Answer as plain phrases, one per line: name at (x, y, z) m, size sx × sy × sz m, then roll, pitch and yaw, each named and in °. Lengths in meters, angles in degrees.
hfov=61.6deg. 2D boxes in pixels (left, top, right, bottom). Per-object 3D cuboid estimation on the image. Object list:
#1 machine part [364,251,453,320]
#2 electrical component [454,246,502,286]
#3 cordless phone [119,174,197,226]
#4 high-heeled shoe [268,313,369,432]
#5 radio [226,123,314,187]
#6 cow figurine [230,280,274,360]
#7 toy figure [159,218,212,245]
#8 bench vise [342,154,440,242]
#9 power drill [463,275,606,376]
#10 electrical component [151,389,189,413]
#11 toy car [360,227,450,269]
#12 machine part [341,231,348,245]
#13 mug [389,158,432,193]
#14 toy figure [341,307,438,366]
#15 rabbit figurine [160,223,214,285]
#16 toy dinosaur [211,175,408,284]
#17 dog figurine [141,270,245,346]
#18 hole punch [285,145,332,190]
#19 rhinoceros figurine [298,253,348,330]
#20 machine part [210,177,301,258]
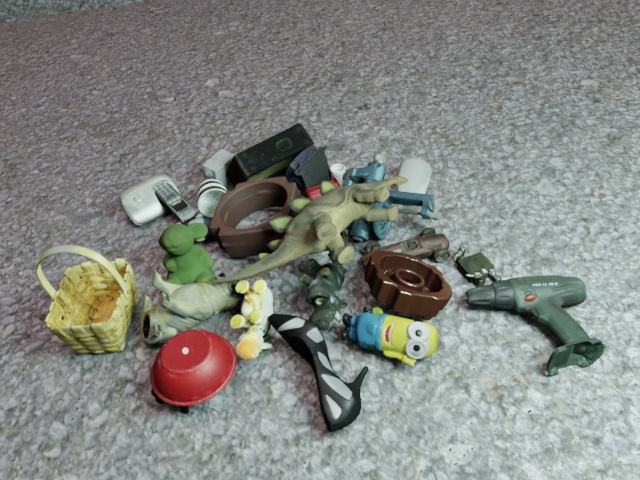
machine part at (0.175, 0.088, 1.086) m, size 0.179 × 0.056 × 0.179 m, roll 15°, pitch 27°, yaw -8°
electrical component at (0.331, 0.056, 1.150) m, size 0.078 × 0.045 × 0.102 m, roll -17°, pitch 44°, yaw -7°
cordless phone at (-0.410, -0.078, 1.377) m, size 0.146 × 0.088 × 0.184 m, roll -34°, pitch 53°, yaw -26°
high-heeled shoe at (-0.026, 0.237, 0.978) m, size 0.249 × 0.086 × 0.145 m, roll 26°, pitch 50°, yaw 23°
radio at (-0.130, -0.218, 1.437) m, size 0.229 × 0.131 × 0.073 m, roll -32°, pitch 85°, yaw -23°
cow figurine at (-0.130, 0.169, 1.074) m, size 0.068 × 0.098 × 0.167 m, roll -7°, pitch 57°, yaw 15°
toy figure at (-0.325, -0.019, 1.320) m, size 0.154 × 0.057 × 0.064 m, roll -12°, pitch 21°, yaw -2°
bench vise at (0.165, -0.093, 1.255) m, size 0.241 × 0.128 × 0.223 m, roll 9°, pitch 63°, yaw 27°
power drill at (0.416, 0.152, 1.021) m, size 0.232 × 0.085 × 0.207 m, roll -10°, pitch 35°, yaw -6°
electrical component at (-0.254, 0.260, 1.019) m, size 0.075 × 0.047 × 0.119 m, roll 14°, pitch 49°, yaw 21°
toy car at (0.192, 0.024, 1.203) m, size 0.202 × 0.053 × 0.089 m, roll -12°, pitch 46°, yaw -6°
machine part at (-0.003, -0.004, 1.270) m, size 0.139 × 0.039 × 0.084 m, roll 2°, pitch 39°, yaw 13°
mug at (0.222, -0.143, 1.357) m, size 0.110 × 0.080 × 0.107 m, roll -4°, pitch 51°, yaw 27°
toy figure at (0.134, 0.176, 1.025) m, size 0.180 × 0.082 × 0.089 m, roll 6°, pitch 17°, yaw 23°
rabbit figurine at (-0.291, 0.026, 1.182) m, size 0.121 × 0.170 × 0.159 m, roll -2°, pitch 44°, yaw 5°
toy dinosaur at (-0.005, -0.025, 1.120) m, size 0.471 × 0.104 × 0.199 m, roll -32°, pitch 30°, yaw -21°
dog figurine at (-0.261, 0.150, 1.118) m, size 0.190 × 0.172 × 0.121 m, roll 9°, pitch 39°, yaw -35°
hole punch at (-0.040, -0.183, 1.415) m, size 0.092 × 0.115 × 0.142 m, roll 18°, pitch 48°, yaw 35°
rhinoceros figurine at (0.009, 0.106, 1.107) m, size 0.073 × 0.112 × 0.190 m, roll -18°, pitch 26°, yaw 20°
machine part at (-0.148, -0.055, 1.290) m, size 0.202 × 0.087 × 0.201 m, roll -8°, pitch 41°, yaw 16°
